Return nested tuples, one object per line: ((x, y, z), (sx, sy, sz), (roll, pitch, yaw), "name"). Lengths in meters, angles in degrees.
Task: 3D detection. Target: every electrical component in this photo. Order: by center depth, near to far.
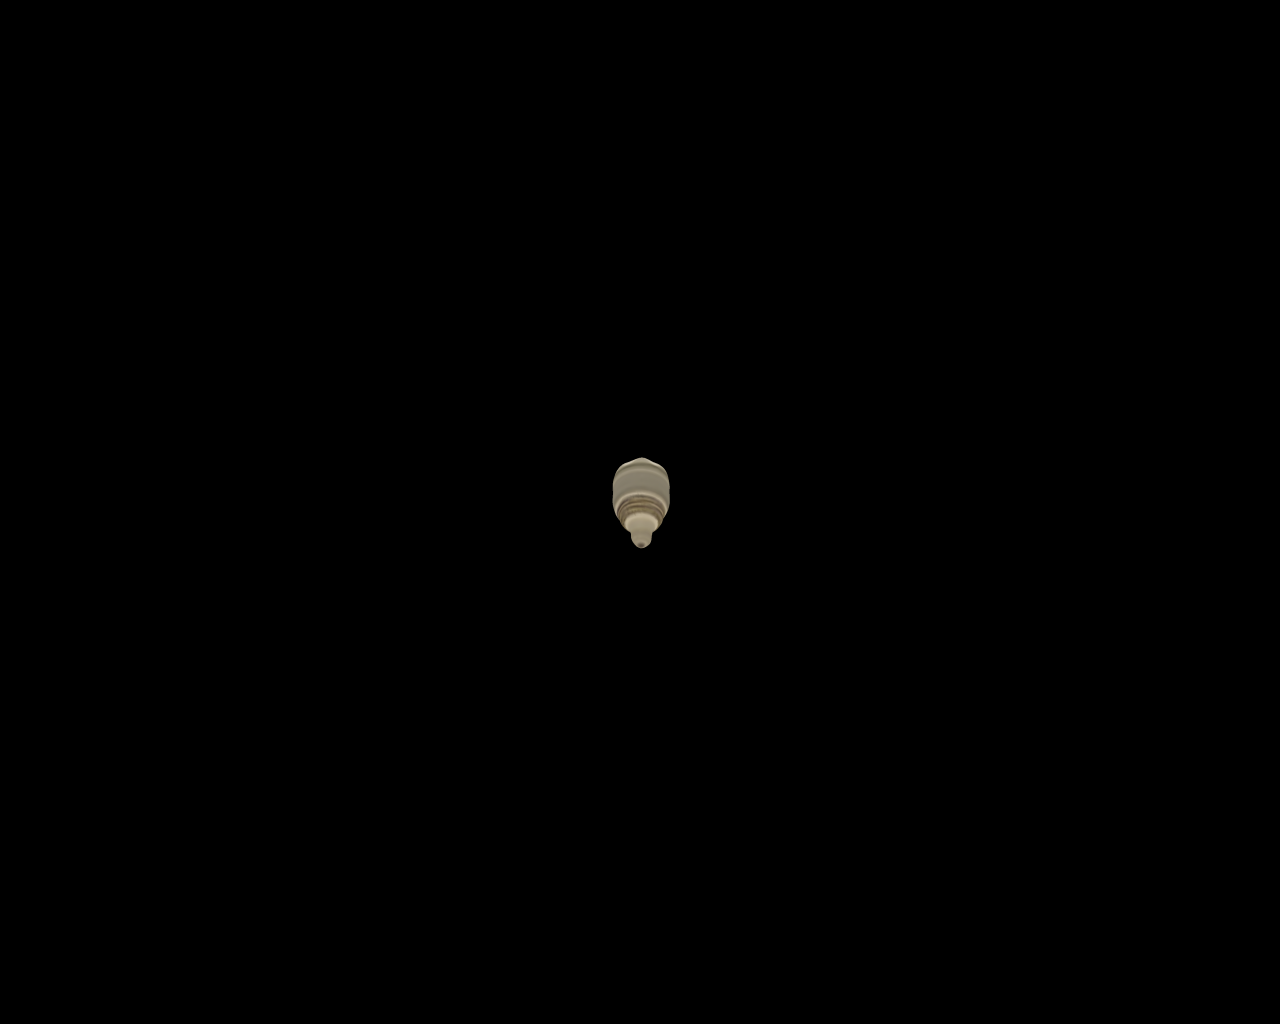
((0.001, -0.003, 0.650), (0.035, 0.061, 0.035), (0, -42, 0), "electrical component")
